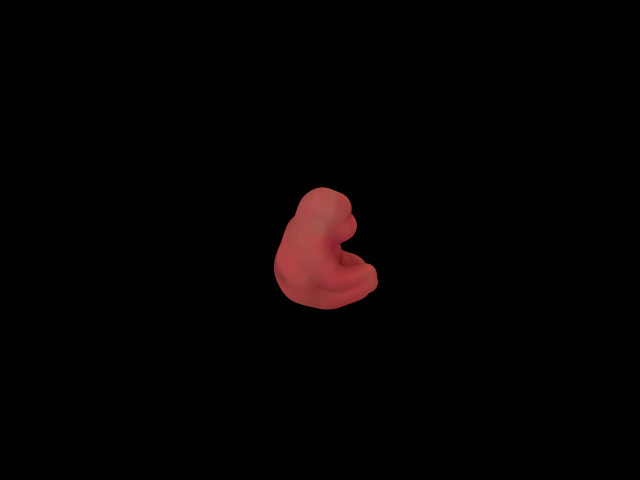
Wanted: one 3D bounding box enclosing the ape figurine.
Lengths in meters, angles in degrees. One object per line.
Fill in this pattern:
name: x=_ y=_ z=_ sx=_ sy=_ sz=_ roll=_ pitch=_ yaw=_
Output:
ape figurine: x=0.004 y=0.001 z=0.400 sx=0.076 sy=0.092 sz=0.077 roll=-10 pitch=53 yaw=-7
